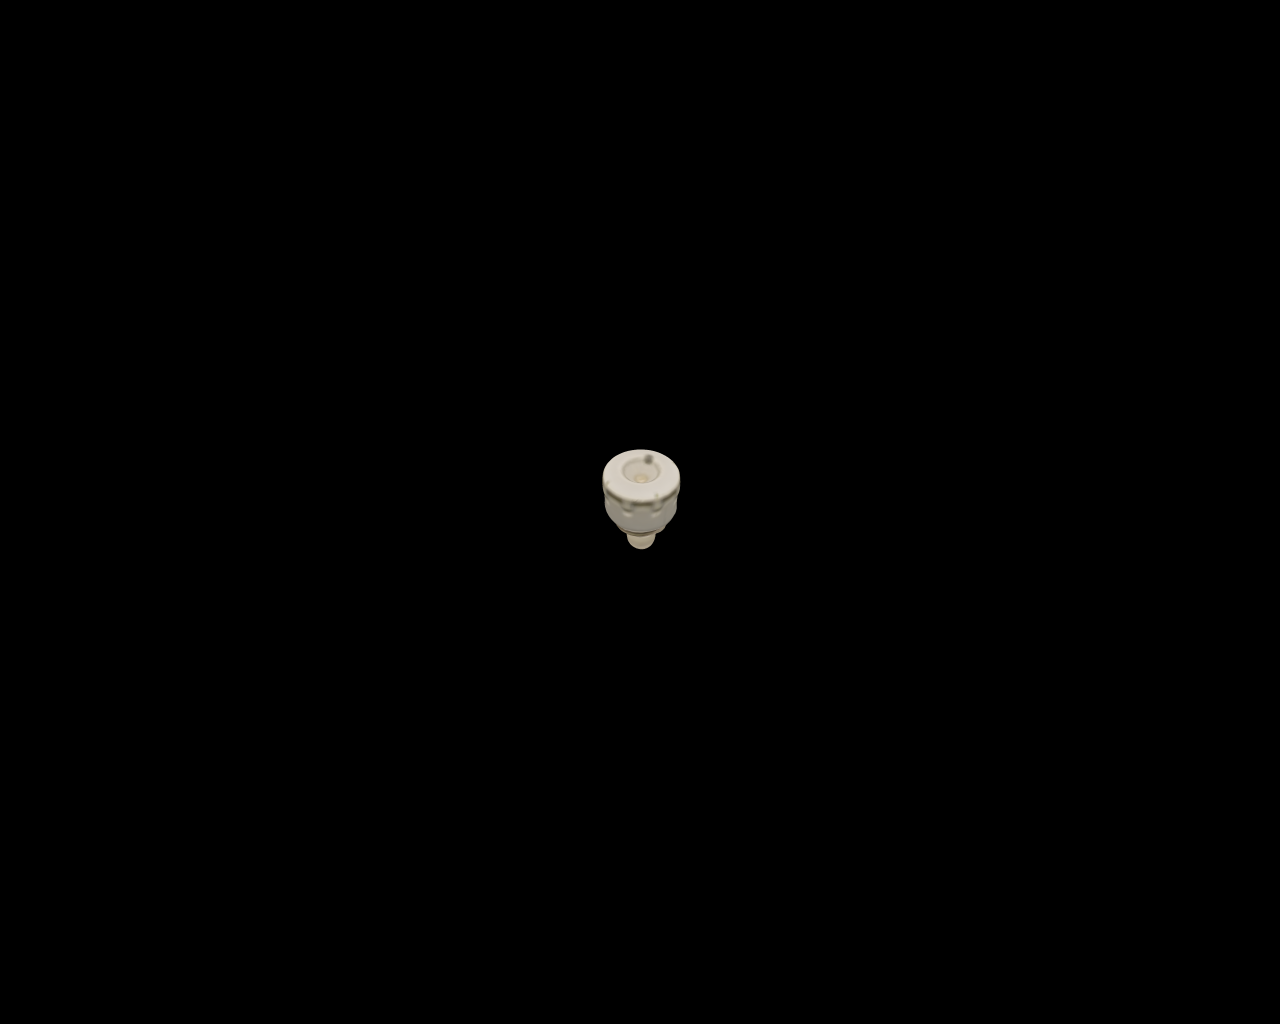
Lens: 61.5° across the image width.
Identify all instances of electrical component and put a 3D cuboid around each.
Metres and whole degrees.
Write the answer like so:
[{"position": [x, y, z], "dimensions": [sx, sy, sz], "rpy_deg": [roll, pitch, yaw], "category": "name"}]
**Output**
[{"position": [0.001, -0.003, 0.650], "dimensions": [0.048, 0.062, 0.048], "rpy_deg": [0, 43, 0], "category": "electrical component"}]
